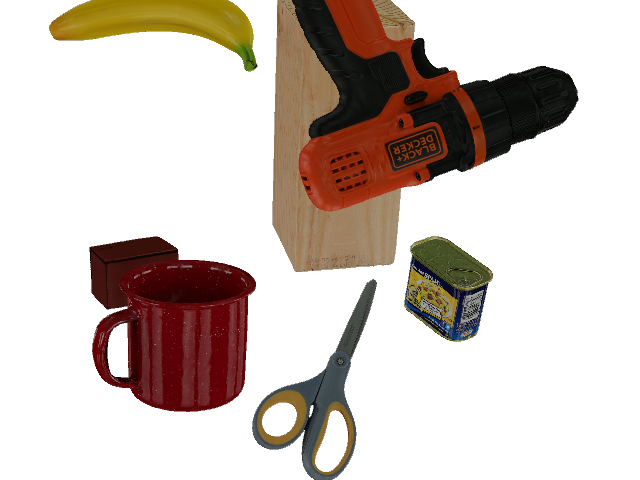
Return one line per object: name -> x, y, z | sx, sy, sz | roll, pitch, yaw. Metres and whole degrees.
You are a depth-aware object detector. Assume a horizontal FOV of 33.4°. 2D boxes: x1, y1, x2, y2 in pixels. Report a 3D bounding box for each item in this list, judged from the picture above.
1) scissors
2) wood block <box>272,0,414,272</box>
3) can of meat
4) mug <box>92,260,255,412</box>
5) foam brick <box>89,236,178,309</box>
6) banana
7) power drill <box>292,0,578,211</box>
scissors -> -0.004, 0.110, 0.920 | 0.096, 0.201, 0.016 | 11, -36, -6
wood block -> 0.015, -0.088, 0.869 | 0.090, 0.206, 0.091 | -4, 29, -13
can of meat -> 0.147, 0.058, 1.246 | 0.057, 0.084, 0.102 | -19, 41, -33
mug -> -0.101, 0.068, 0.733 | 0.117, 0.081, 0.093 | -12, 23, -39
foam brick -> -0.189, 0.031, 1.082 | 0.078, 0.051, 0.053 | -10, 21, -27
banana -> -0.139, -0.193, 0.936 | 0.198, 0.037, 0.069 | 10, 47, 16
power drill -> 0.054, -0.128, 0.652 | 0.184, 0.187, 0.057 | -21, 8, -11
